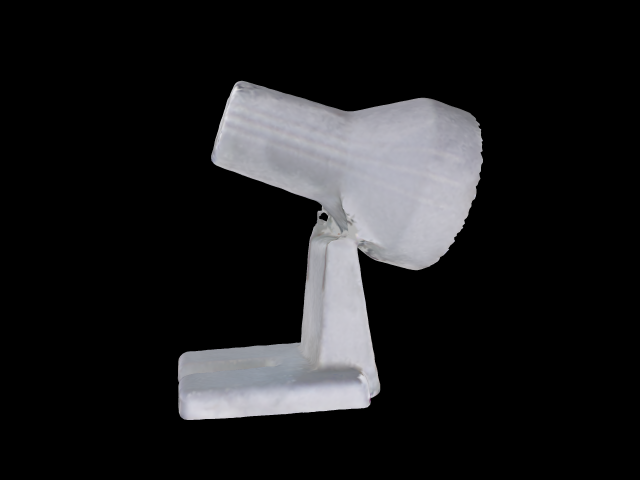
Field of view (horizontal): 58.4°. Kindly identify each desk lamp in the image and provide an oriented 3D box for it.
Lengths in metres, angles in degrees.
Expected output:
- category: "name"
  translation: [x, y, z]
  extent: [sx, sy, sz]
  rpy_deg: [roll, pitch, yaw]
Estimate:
- category: "desk lamp"
  translation: [0.004, 0.001, 0.400]
  extent: [0.203, 0.213, 0.117]
  rpy_deg: [-1, 4, -15]
